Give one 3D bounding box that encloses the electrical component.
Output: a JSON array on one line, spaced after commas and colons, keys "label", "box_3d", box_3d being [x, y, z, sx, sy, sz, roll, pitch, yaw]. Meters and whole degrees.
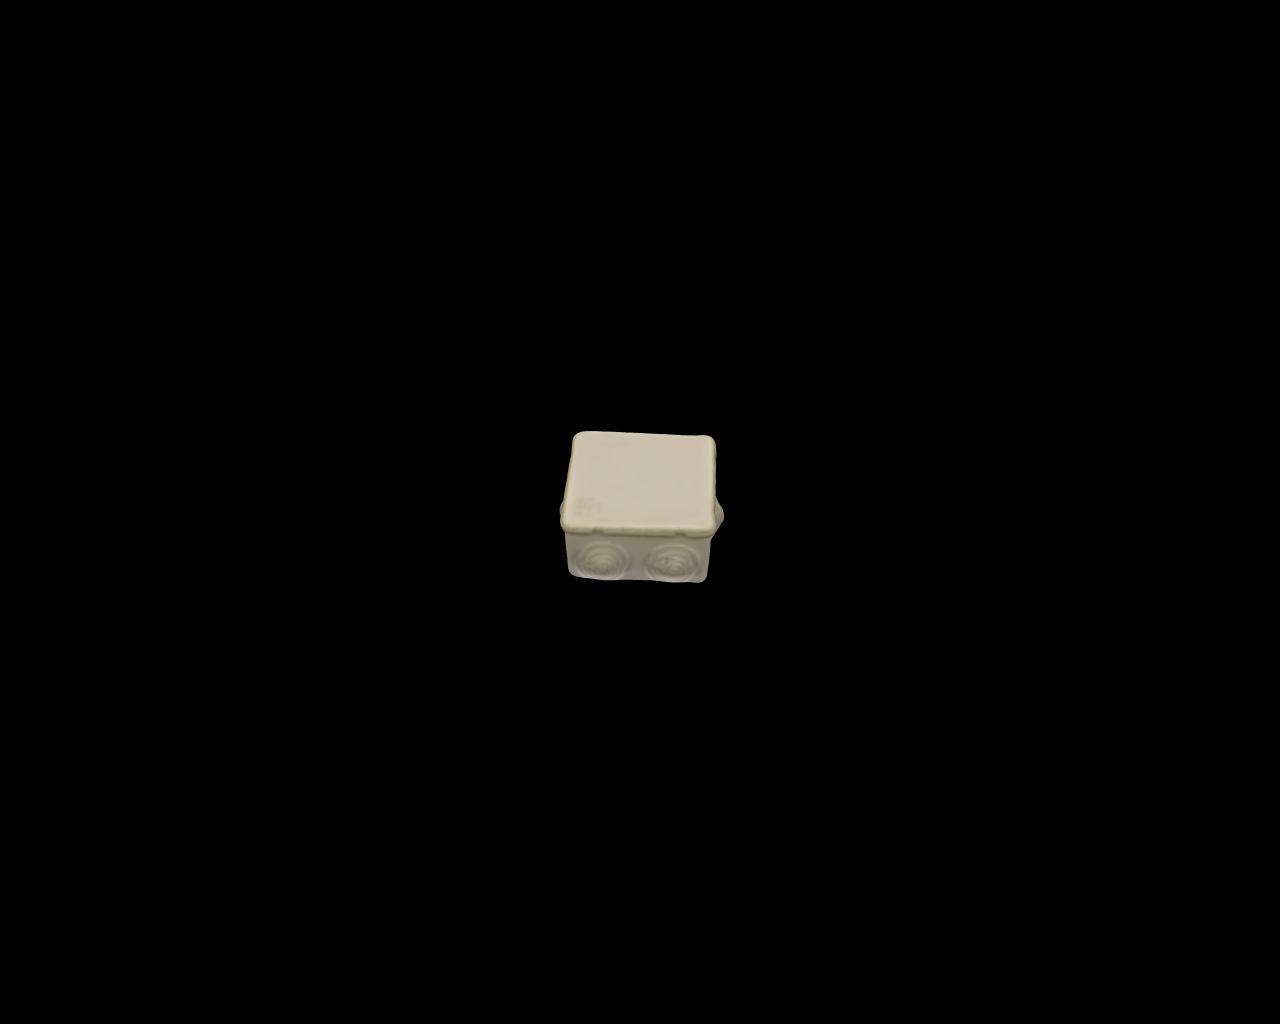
[{"label": "electrical component", "box_3d": [0.001, -0.003, 0.650, 0.100, 0.048, 0.100, 2, 43, 2]}]
